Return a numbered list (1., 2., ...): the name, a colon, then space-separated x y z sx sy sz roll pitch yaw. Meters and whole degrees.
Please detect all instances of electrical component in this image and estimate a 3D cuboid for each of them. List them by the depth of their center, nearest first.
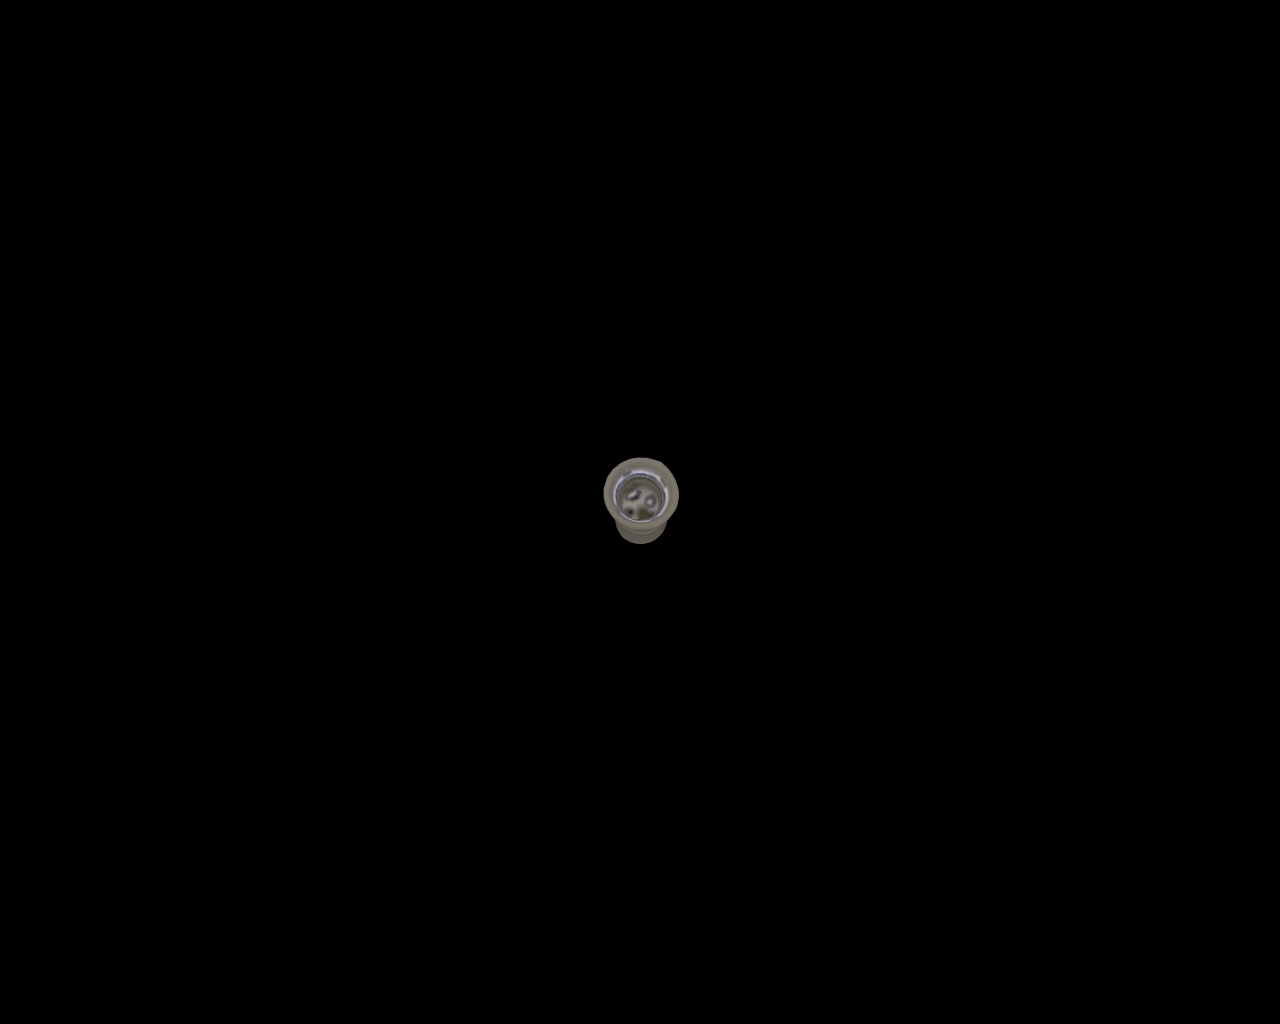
1. electrical component: 0.001 -0.003 0.650 0.044 0.044 0.065 0 -16 0
